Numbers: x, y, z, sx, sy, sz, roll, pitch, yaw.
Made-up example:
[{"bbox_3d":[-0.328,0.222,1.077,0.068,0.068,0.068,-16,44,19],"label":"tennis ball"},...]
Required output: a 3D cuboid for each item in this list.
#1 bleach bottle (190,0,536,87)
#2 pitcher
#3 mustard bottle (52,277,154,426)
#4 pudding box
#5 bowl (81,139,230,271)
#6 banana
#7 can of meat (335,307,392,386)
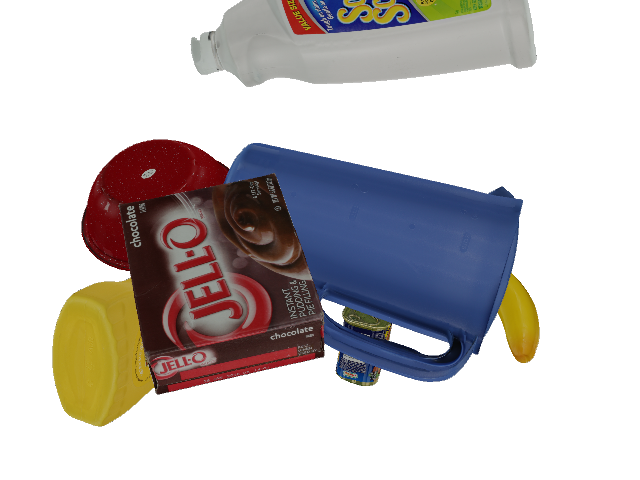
[{"bbox_3d":[0.026,-0.156,0.792,0.251,0.102,0.068,-10,-30,11],"label":"bleach bottle"},{"bbox_3d":[0.036,0.008,0.886,0.243,0.145,0.149,16,18,9],"label":"pitcher"},{"bbox_3d":[-0.118,0.061,0.803,0.058,0.096,0.191,13,20,25],"label":"mustard bottle"},{"bbox_3d":[-0.054,0.020,0.564,0.090,0.039,0.113,-12,44,-9],"label":"pudding box"},{"bbox_3d":[-0.158,-0.046,1.019,0.162,0.162,0.055,0,-43,12],"label":"bowl"},{"bbox_3d":[0.179,0.060,1.117,0.069,0.037,0.198,-36,39,-8],"label":"banana"},{"bbox_3d":[0.055,0.112,1.271,0.057,0.084,0.102,13,26,9],"label":"can of meat"}]
